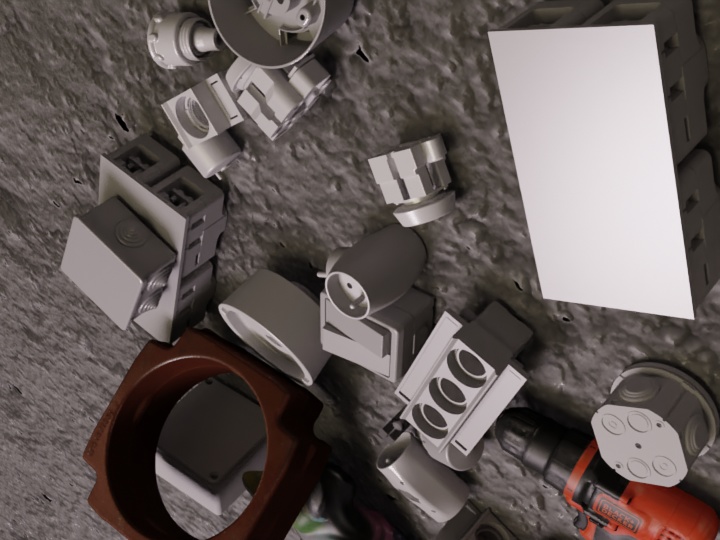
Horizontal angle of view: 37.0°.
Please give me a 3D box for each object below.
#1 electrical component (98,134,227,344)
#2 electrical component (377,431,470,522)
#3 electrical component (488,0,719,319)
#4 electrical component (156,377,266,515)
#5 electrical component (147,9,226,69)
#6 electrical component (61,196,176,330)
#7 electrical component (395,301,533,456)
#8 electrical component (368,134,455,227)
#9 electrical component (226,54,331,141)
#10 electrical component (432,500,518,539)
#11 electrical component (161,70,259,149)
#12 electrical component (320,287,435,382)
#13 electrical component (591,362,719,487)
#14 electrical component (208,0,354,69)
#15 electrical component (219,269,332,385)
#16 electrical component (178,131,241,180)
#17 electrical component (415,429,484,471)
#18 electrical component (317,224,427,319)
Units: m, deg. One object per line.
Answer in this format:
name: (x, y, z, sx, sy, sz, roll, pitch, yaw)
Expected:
electrical component: (-0.193, -0.027, 1.033, 0.105, 0.060, 0.186, 36, 139, 17)
electrical component: (0.050, 0.186, 0.980, 0.077, 0.043, 0.079, 44, 164, -14)
electrical component: (0.157, -0.070, 0.663, 0.105, 0.060, 0.186, 8, 125, 40)
electrical component: (-0.153, 0.181, 1.123, 0.109, 0.109, 0.056, 27, 139, 26)
electrical component: (-0.137, -0.186, 0.867, 0.062, 0.048, 0.048, 8, 125, 32)
electrical component: (-0.221, -0.007, 0.987, 0.100, 0.048, 0.099, 43, 140, 8)
electrical component: (0.085, 0.084, 0.853, 0.079, 0.063, 0.121, 40, 140, 12)
electrical component: (0.042, -0.065, 0.792, 0.066, 0.048, 0.055, -9, 106, 47)
electrical component: (-0.064, -0.143, 0.821, 0.057, 0.058, 0.078, 46, 141, 0)
electrical component: (0.084, 0.278, 0.963, 0.079, 0.121, 0.063, 45, 144, 7)
electrical component: (-0.117, -0.134, 0.872, 0.081, 0.064, 0.042, -14, 109, 48)
electrical component: (0.006, 0.042, 0.897, 0.096, 0.061, 0.061, 26, 135, 27)
electrical component: (0.209, 0.110, 0.765, 0.080, 0.051, 0.080, 25, 135, 28)
electrical component: (-0.055, -0.199, 0.760, 0.099, 0.064, 0.099, 25, 135, 28)
electrical component: (-0.066, 0.045, 0.961, 0.108, 0.060, 0.108, 36, 162, 14)
electrical component: (-0.137, -0.116, 0.925, 0.078, 0.040, 0.040, 52, 141, -2)
electrical component: (0.073, 0.145, 0.933, 0.078, 0.040, 0.040, 17, 133, 58)
electrical component: (0.000, 0.000, 0.857, 0.079, 0.077, 0.043, 3, 122, 43)
